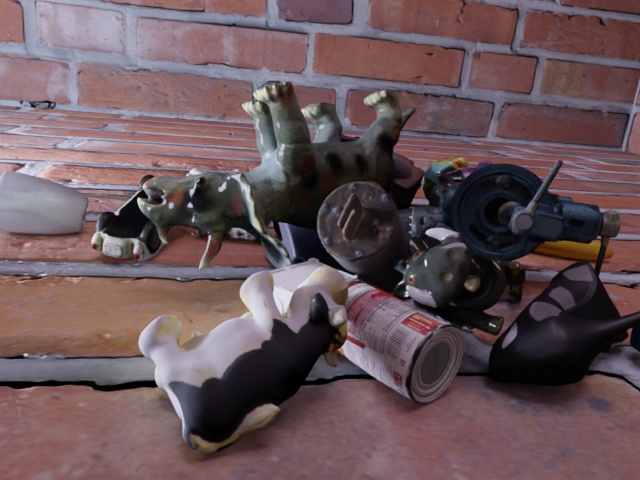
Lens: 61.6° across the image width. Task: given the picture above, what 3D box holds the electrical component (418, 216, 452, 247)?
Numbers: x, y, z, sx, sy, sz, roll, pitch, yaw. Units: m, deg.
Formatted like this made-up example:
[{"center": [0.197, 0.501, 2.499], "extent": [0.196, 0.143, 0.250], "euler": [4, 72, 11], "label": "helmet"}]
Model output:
[{"center": [0.190, 0.016, 0.735], "extent": [0.119, 0.047, 0.075], "euler": [25, 21, 6], "label": "electrical component"}]

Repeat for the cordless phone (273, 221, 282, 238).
[{"center": [-0.015, -0.046, 0.848], "extent": [0.089, 0.146, 0.184], "euler": [45, -17, -3], "label": "cordless phone"}]

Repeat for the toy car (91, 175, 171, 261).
[{"center": [-0.229, -0.032, 0.722], "extent": [0.074, 0.056, 0.202], "euler": [13, 32, 4], "label": "toy car"}]

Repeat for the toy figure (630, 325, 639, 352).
[{"center": [0.377, 0.104, 0.494], "extent": [0.155, 0.064, 0.057], "euler": [17, -18, 22], "label": "toy figure"}]

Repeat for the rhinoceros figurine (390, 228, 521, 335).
[{"center": [0.121, 0.036, 0.501], "extent": [0.112, 0.073, 0.190], "euler": [22, -5, 10], "label": "rhinoceros figurine"}]

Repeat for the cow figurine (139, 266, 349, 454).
[{"center": [-0.033, 0.077, 0.390], "extent": [0.167, 0.068, 0.098], "euler": [-23, 46, -26], "label": "cow figurine"}]

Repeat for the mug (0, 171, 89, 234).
[{"center": [-0.377, -0.045, 0.738], "extent": [0.107, 0.080, 0.110], "euler": [12, 8, -18], "label": "mug"}]

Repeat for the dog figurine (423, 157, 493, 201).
[{"center": [0.306, -0.088, 1.015], "extent": [0.192, 0.108, 0.219], "euler": [3, 17, -4], "label": "dog figurine"}]

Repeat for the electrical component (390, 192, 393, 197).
[{"center": [0.085, -0.046, 0.878], "extent": [0.094, 0.063, 0.021], "euler": [-28, 41, -36], "label": "electrical component"}]

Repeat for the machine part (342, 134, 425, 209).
[{"center": [0.081, -0.118, 1.011], "extent": [0.201, 0.087, 0.201], "euler": [27, 26, 12], "label": "machine part"}]

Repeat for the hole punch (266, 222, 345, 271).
[{"center": [-0.001, -0.002, 0.683], "extent": [0.142, 0.092, 0.116], "euler": [1, 21, -26], "label": "hole punch"}]

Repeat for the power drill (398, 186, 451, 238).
[{"center": [0.194, -0.039, 0.871], "extent": [0.232, 0.085, 0.207], "euler": [3, 10, 22], "label": "power drill"}]

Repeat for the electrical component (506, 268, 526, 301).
[{"center": [0.193, 0.049, 0.650], "extent": [0.102, 0.045, 0.078], "euler": [5, -12, -10], "label": "electrical component"}]

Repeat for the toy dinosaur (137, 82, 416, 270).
[{"center": [0.009, -0.073, 0.621], "extent": [0.405, 0.192, 0.131], "euler": [-11, 8, -39], "label": "toy dinosaur"}]

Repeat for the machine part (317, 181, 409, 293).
[{"center": [0.054, 0.004, 0.556], "extent": [0.079, 0.079, 0.243], "euler": [11, -13, 19], "label": "machine part"}]

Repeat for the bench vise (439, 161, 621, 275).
[{"center": [0.253, -0.023, 0.641], "extent": [0.224, 0.128, 0.240], "euler": [21, 10, 12], "label": "bench vise"}]

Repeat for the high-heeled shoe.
[{"center": [0.227, 0.087, 0.538], "extent": [0.145, 0.086, 0.248], "euler": [-23, -5, 9], "label": "high-heeled shoe"}]
